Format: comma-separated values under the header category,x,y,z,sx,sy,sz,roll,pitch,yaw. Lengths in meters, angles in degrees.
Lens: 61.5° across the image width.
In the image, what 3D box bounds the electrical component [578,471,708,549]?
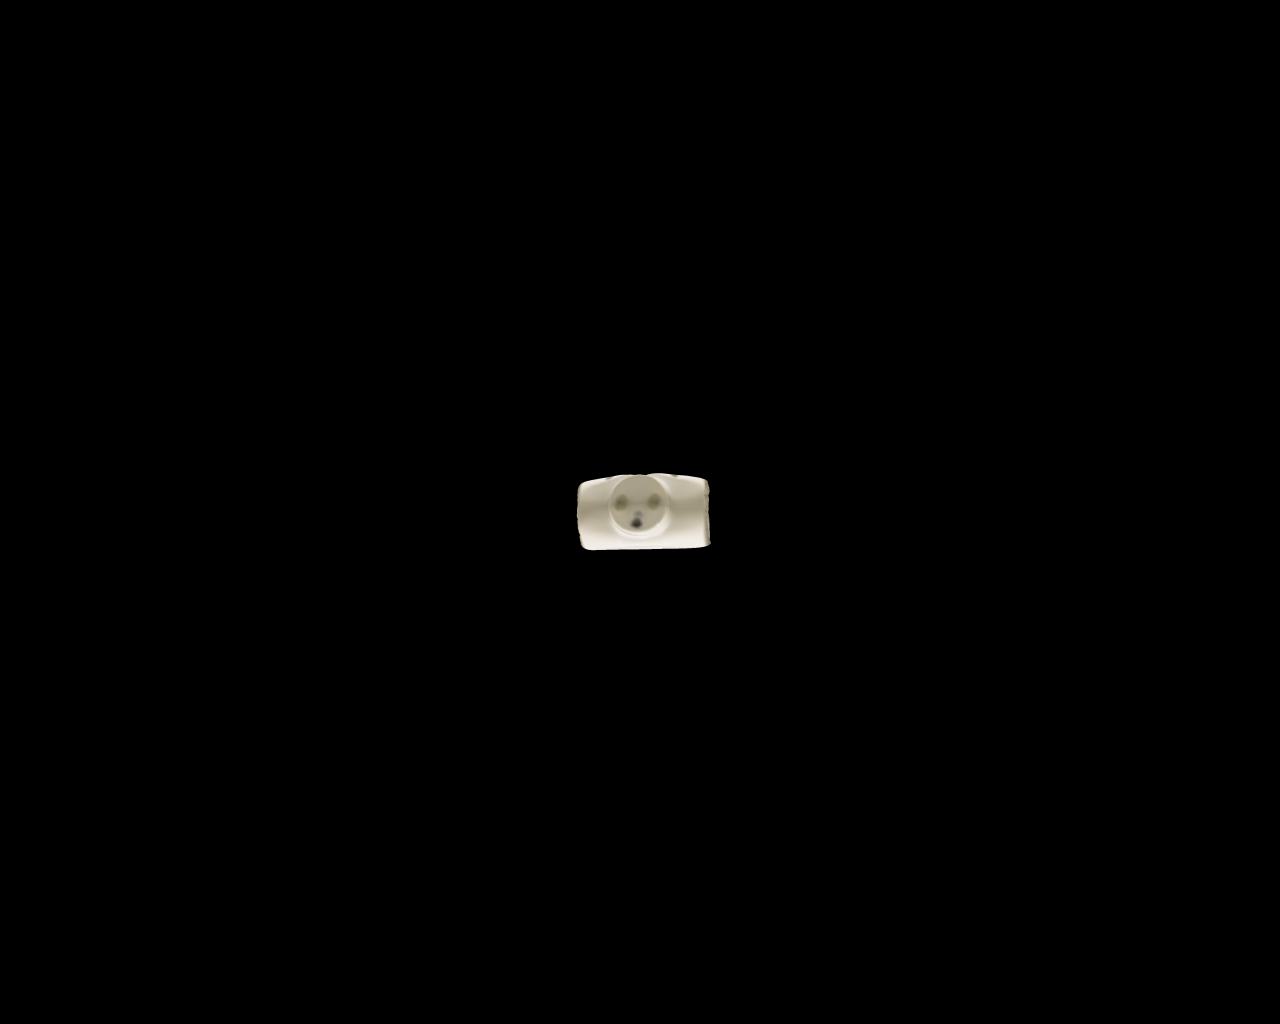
category,x,y,z,sx,sy,sz,roll,pitch,yaw
electrical component,0.001,-0.003,0.650,0.077,0.043,0.079,-1,-11,7
